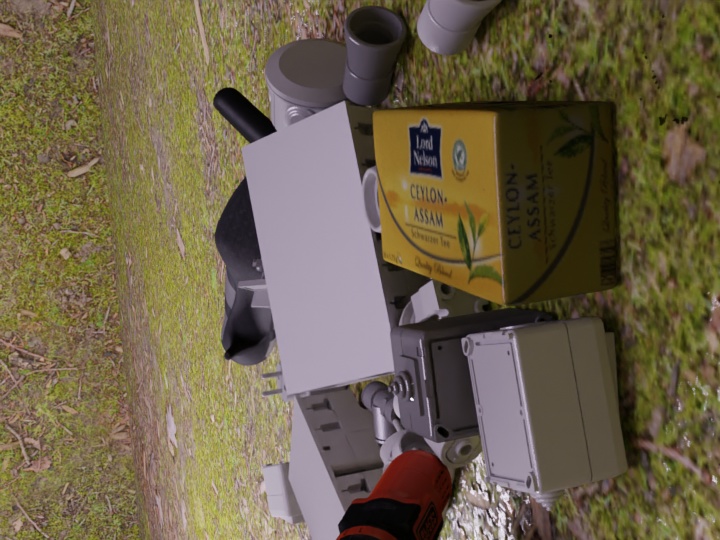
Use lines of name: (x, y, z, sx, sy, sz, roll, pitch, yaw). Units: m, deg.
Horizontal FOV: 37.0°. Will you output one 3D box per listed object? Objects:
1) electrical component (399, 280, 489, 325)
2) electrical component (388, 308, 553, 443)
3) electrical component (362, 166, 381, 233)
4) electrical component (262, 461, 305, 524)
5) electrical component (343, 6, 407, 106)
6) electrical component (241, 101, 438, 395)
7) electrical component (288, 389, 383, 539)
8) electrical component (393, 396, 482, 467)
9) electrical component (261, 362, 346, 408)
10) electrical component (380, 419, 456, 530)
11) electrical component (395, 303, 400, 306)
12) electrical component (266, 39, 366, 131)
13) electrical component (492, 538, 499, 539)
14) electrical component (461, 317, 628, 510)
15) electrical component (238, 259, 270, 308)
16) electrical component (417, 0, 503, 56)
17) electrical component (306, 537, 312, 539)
electrical component: (0.055, 0.034, 0.697, 0.055, 0.048, 0.066, -39, 60, 60)
electrical component: (0.058, 0.059, 0.616, 0.061, 0.096, 0.061, -176, 79, -71)
electrical component: (0.034, -0.049, 0.707, 0.066, 0.055, 0.048, 124, 135, -63)
electrical component: (-0.057, 0.218, 1.075, 0.096, 0.062, 0.061, 144, 117, -69)
electrical component: (0.008, -0.150, 0.770, 0.065, 0.044, 0.044, 101, 154, -55)
electrical component: (-0.012, -0.013, 0.775, 0.105, 0.060, 0.186, -17, 80, 39)
electrical component: (-0.003, 0.201, 0.910, 0.186, 0.060, 0.105, -120, 28, -48)
electrical component: (0.056, 0.103, 0.729, 0.065, 0.044, 0.044, -131, 37, -51)
electrical component: (-0.055, 0.101, 1.000, 0.047, 0.076, 0.083, -131, 38, -59)
electrical component: (0.038, 0.144, 0.790, 0.079, 0.044, 0.077, -120, 29, -48)
electrical component: (0.000, 0.000, 0.847, 0.077, 0.043, 0.079, -129, 36, -57)
electrical component: (-0.033, -0.139, 0.833, 0.051, 0.080, 0.080, 94, 159, -47)
electrical component: (0.080, 0.196, 0.628, 0.047, 0.083, 0.075, 130, 130, -66)
electrical component: (0.099, 0.075, 0.557, 0.062, 0.061, 0.096, 162, 99, -71)
electrical component: (-0.058, 0.009, 0.988, 0.121, 0.079, 0.063, 174, 110, -71)
electrical component: (0.057, -0.154, 0.624, 0.065, 0.044, 0.044, 121, 138, -69)
electrical component: (-0.045, 0.302, 1.017, 0.099, 0.100, 0.048, -126, 21, -55)
